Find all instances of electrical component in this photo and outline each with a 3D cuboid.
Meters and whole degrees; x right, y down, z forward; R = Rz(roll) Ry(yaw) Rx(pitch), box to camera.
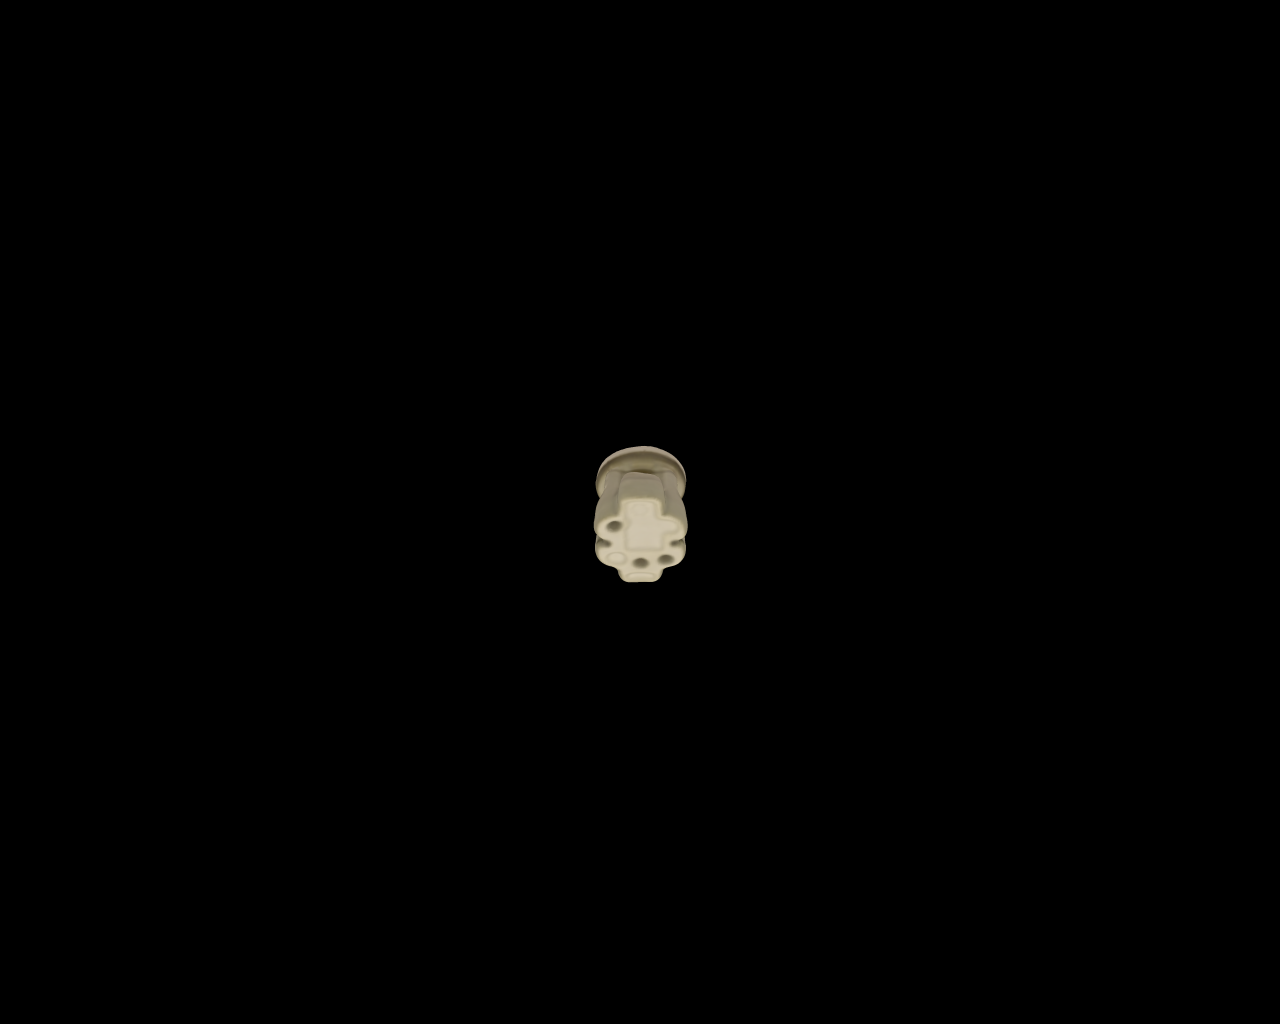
[{"bbox_3d":[0.001,-0.003,0.650,0.058,0.057,0.078,0,-43,0],"label":"electrical component"}]
